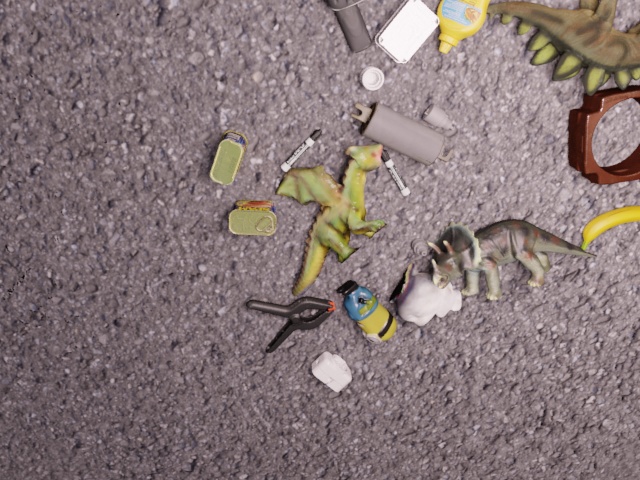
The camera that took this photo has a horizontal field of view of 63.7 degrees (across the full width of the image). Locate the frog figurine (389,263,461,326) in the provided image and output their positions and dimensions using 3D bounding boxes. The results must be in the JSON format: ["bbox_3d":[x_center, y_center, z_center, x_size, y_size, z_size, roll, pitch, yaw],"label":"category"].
[{"bbox_3d":[0.262,0.143,1.230,0.159,0.122,0.138,25,88,0],"label":"frog figurine"}]

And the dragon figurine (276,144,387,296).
[{"bbox_3d":[0.004,-0.059,1.165,0.405,0.124,0.243,-41,90,24],"label":"dragon figurine"}]
